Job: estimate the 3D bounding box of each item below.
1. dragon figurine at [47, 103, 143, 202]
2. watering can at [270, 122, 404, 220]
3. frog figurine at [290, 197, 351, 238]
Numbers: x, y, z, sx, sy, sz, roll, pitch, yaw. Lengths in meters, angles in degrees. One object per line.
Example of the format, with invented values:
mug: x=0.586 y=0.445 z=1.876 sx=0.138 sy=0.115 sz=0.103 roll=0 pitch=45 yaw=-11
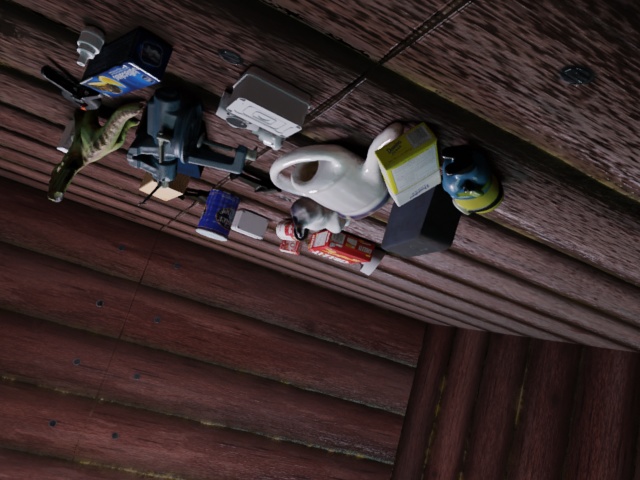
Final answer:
dragon figurine: x=-0.529 y=-0.189 z=1.168 sx=0.121 sy=0.245 sz=0.410 roll=31 pitch=164 yaw=-33
watering can: x=0.061 y=-0.124 z=0.975 sx=0.346 sy=0.105 sz=0.222 roll=-8 pitch=155 yaw=44
frog figurine: x=0.004 y=-0.070 z=1.390 sx=0.160 sy=0.125 sz=0.135 roll=-19 pitch=159 yaw=-4
